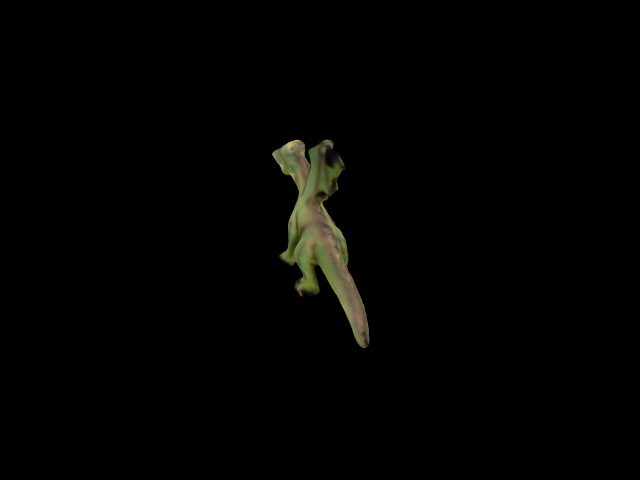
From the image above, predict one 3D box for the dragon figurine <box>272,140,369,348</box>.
[{"bbox_3d":[0.003,-0.043,0.850,0.123,0.237,0.418,-12,35,-19],"label":"dragon figurine"}]
